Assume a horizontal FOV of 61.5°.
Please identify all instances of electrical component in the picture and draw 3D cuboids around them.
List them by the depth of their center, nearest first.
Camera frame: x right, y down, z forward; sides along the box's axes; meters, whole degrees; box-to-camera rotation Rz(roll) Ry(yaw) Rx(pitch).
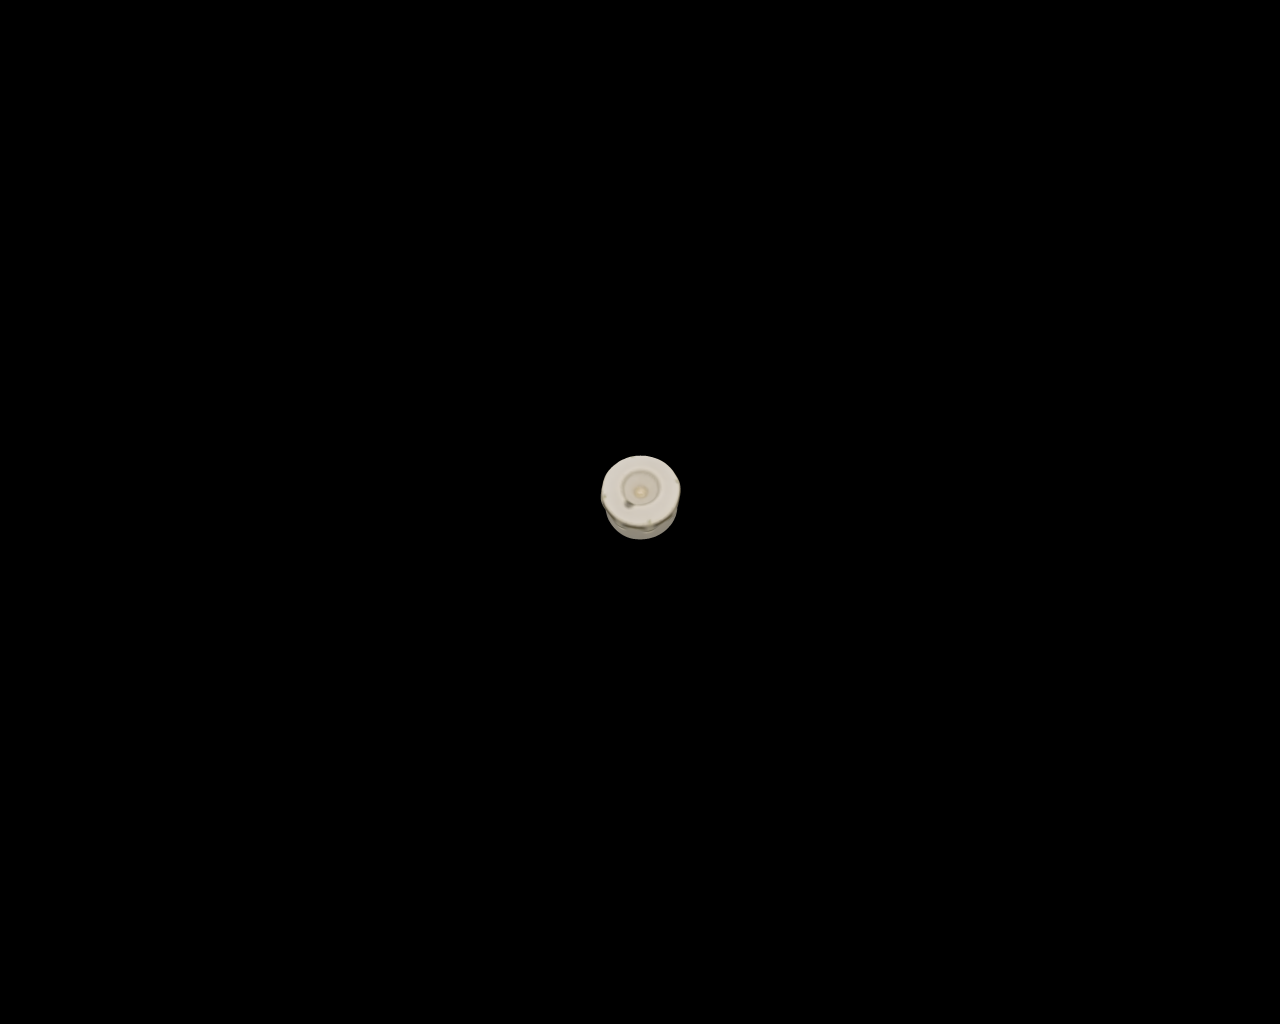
[{"bbox_3d":[0.001,-0.003,0.650,0.048,0.048,0.062,0,-24,0],"label":"electrical component"}]
